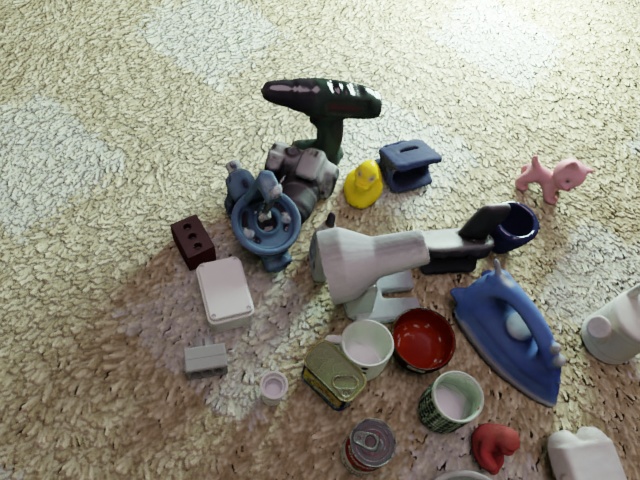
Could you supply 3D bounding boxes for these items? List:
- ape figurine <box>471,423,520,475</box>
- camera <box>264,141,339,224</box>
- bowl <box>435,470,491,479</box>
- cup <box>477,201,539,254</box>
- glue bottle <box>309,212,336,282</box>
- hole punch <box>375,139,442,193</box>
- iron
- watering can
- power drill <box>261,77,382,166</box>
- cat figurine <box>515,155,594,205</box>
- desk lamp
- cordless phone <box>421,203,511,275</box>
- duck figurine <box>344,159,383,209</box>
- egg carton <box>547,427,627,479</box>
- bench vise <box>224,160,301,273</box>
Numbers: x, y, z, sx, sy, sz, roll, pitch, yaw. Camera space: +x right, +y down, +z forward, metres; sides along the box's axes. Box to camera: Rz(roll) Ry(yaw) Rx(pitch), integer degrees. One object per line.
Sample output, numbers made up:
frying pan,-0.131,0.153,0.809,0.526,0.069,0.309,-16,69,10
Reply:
ape figurine,0.282,0.320,0.898,0.078,0.092,0.076,-20,65,-18
camera,-0.048,-0.108,1.088,0.143,0.101,0.137,20,59,4
bowl,0.207,0.429,0.834,0.167,0.075,0.167,4,60,-6
cup,0.345,-0.018,1.100,0.117,0.095,0.092,18,59,2
glue bottle,0.009,0.004,0.990,0.037,0.173,0.078,-2,60,-9
hole punch,0.176,-0.163,1.159,0.109,0.091,0.101,-16,64,-17
iron,0.343,0.154,0.973,0.119,0.141,0.258,-26,67,-21
watering can,0.537,0.140,0.980,0.173,0.194,0.100,-31,69,-23
power drill,-0.003,-0.227,1.101,0.230,0.208,0.075,-7,61,-12
cat figurine,0.485,-0.137,1.176,0.127,0.118,0.067,25,60,6
desk lamp,0.086,0.055,0.949,0.203,0.213,0.118,-5,61,-11
cordless phone,0.251,-0.018,1.033,0.148,0.185,0.094,-7,61,-12
duck figurine,0.091,-0.125,1.127,0.077,0.086,0.105,23,60,5
egg carton,0.421,0.374,0.901,0.107,0.069,0.150,-5,61,-11
bench vise,-0.117,-0.064,0.983,0.207,0.220,0.122,41,63,15
